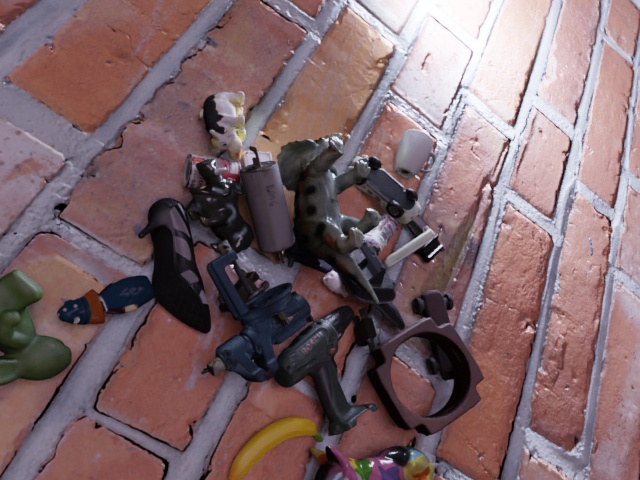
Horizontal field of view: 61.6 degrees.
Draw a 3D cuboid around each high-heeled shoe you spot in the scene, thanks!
[{"bbox_3d":[-0.252,0.043,1.002,0.248,0.086,0.145,64,23,-15],"label":"high-heeled shoe"}]

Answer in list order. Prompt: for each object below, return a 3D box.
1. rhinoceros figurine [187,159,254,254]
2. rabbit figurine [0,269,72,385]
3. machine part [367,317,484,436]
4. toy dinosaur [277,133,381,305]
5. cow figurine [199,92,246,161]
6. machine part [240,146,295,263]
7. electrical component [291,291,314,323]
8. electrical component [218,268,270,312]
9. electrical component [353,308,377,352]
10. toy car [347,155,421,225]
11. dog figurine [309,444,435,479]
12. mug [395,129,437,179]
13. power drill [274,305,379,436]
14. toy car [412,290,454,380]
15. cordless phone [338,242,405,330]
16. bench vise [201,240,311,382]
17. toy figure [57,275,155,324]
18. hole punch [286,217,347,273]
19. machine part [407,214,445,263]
[{"bbox_3d":[-0.186,-0.059,1.017,0.112,0.073,0.190,-33,114,-21],"label":"rhinoceros figurine"},{"bbox_3d":[-0.456,0.150,0.805,0.170,0.121,0.159,54,48,-18],"label":"rabbit figurine"},{"bbox_3d":[0.215,0.279,1.111,0.201,0.087,0.201,-28,82,-17],"label":"machine part"},{"bbox_3d":[0.008,-0.056,1.051,0.131,0.192,0.405,14,63,-41],"label":"toy dinosaur"},{"bbox_3d":[-0.201,-0.234,1.102,0.098,0.068,0.167,2,52,-10],"label":"cow figurine"},{"bbox_3d":[-0.102,-0.065,1.056,0.079,0.079,0.243,-26,116,-34],"label":"machine part"},{"bbox_3d":[-0.079,0.159,1.043,0.119,0.048,0.075,-35,89,-17],"label":"electrical component"},{"bbox_3d":[-0.150,0.101,1.035,0.078,0.045,0.102,53,54,-36],"label":"electrical component"},{"bbox_3d":[0.092,0.192,1.114,0.021,0.063,0.094,-2,57,-23],"label":"electrical component"},{"bbox_3d":[0.149,-0.121,1.262,0.202,0.056,0.073,43,62,10],"label":"toy car"},{"bbox_3d":[0.088,0.428,0.997,0.219,0.108,0.191,41,57,-9],"label":"dog figurine"},{"bbox_3d":[0.238,-0.204,1.348,0.109,0.081,0.107,33,70,-21],"label":"mug"},{"bbox_3d":[0.030,0.255,1.050,0.232,0.086,0.207,-24,88,-42],"label":"power drill"},{"bbox_3d":[0.271,0.213,1.214,0.089,0.053,0.202,-8,75,-15],"label":"toy car"},{"bbox_3d":[0.124,0.107,1.164,0.089,0.147,0.184,-37,127,5],"label":"cordless phone"},{"bbox_3d":[-0.134,0.120,0.944,0.224,0.129,0.240,-31,98,-23],"label":"bench vise"},{"bbox_3d":[-0.360,0.106,0.907,0.154,0.064,0.057,-21,120,-28],"label":"toy figure"},{"bbox_3d":[-0.002,-0.003,1.130,0.116,0.092,0.142,20,66,-17],"label":"hole punch"},{"bbox_3d":[0.242,-0.016,1.297,0.084,0.039,0.139,-33,90,-29],"label":"machine part"}]
